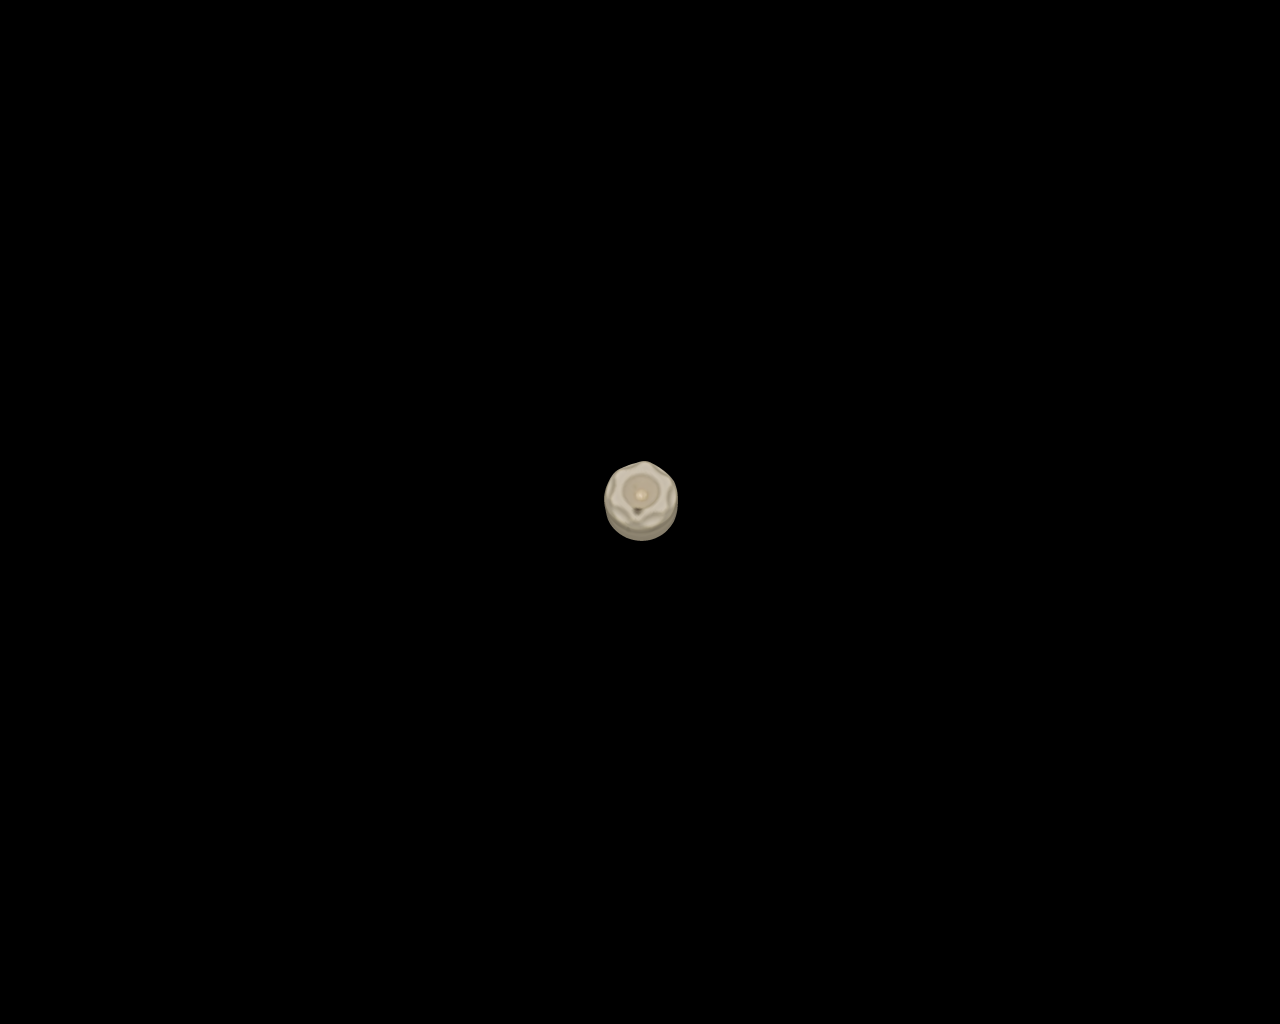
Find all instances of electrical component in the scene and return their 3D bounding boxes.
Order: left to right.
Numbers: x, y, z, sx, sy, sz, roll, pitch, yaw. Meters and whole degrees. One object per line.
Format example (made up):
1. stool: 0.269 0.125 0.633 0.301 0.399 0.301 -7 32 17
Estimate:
1. electrical component: 0.001 -0.003 0.650 0.043 0.043 0.062 0 -19 0
